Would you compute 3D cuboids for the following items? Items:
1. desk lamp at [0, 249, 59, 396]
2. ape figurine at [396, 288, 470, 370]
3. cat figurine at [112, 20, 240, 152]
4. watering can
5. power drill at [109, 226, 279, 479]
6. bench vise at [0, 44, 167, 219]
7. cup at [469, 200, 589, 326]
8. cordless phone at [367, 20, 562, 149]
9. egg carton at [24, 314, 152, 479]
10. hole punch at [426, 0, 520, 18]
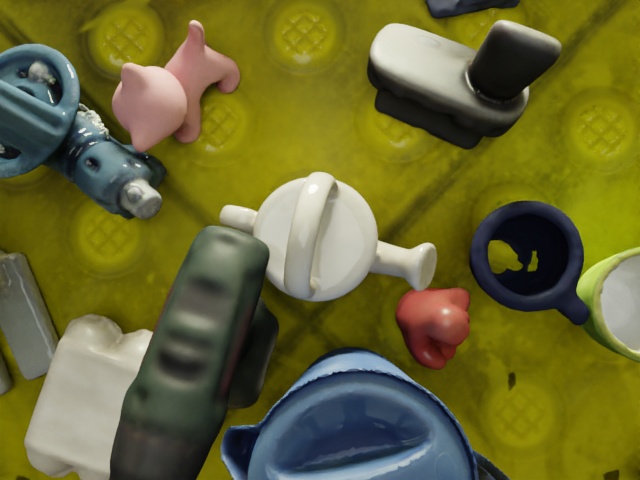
[{"bbox_3d":[-0.329,0.040,0.463,0.118,0.213,0.203,-26,85,0],"label":"desk lamp"},{"bbox_3d":[0.106,0.074,0.507,0.076,0.092,0.078,44,89,4],"label":"ape figurine"},{"bbox_3d":[-0.137,-0.138,0.516,0.067,0.118,0.128,33,88,4],"label":"cat figurine"},{"bbox_3d":[0.005,-0.001,0.464,0.173,0.194,0.101,-7,86,2],"label":"watering can"},{"bbox_3d":[-0.090,0.106,0.453,0.075,0.208,0.230,15,87,3],"label":"power drill"},{"bbox_3d":[-0.222,-0.100,0.466,0.207,0.220,0.121,18,87,3],"label":"bench vise"},{"bbox_3d":[0.180,0.025,0.506,0.092,0.095,0.118,-42,86,-1],"label":"cup"},{"bbox_3d":[0.114,-0.152,0.475,0.147,0.185,0.094,20,87,3],"label":"cordless phone"},{"bbox_3d":[-0.198,0.148,0.523,0.107,0.069,0.150,17,87,3],"label":"egg carton"},{"bbox_3d":[0.148,-0.276,0.530,0.101,0.091,0.109,-8,86,2],"label":"hole punch"}]
